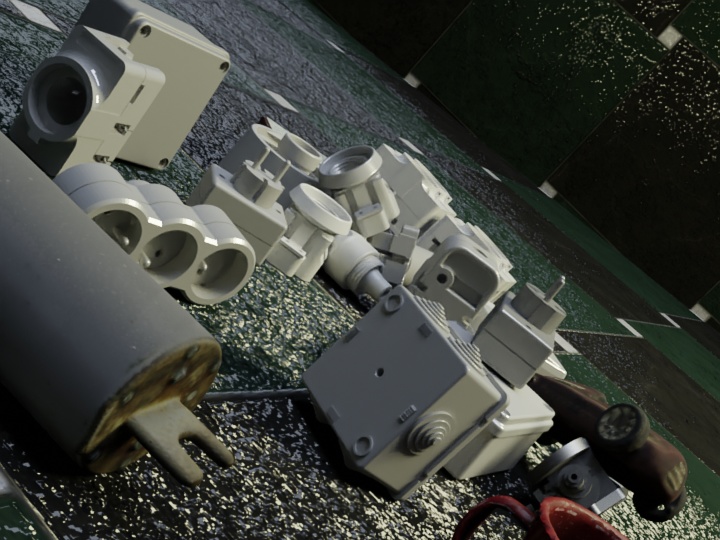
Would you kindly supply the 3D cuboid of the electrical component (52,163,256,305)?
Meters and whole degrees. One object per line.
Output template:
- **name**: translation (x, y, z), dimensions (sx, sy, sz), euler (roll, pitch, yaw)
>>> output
- **electrical component**: translation (-0.132, -0.029, 0.650), dimensions (0.138, 0.052, 0.073), euler (21, 22, -49)

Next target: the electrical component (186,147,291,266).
- **electrical component**: translation (-0.083, -0.056, 0.806), dimensions (0.066, 0.076, 0.047), euler (32, 15, -21)

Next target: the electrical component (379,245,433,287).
- **electrical component**: translation (0.037, -0.006, 1.007), dimensions (0.081, 0.043, 0.043), euler (21, 22, -48)

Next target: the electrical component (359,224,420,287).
- **electrical component**: translation (0.017, -0.013, 0.950), dimensions (0.055, 0.066, 0.048), euler (18, -5, 4)

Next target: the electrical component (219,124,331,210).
- **electrical component**: translation (-0.068, -0.090, 0.982), dimensions (0.108, 0.060, 0.108), euler (35, 14, -10)

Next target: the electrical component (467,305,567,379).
- **electrical component**: translation (0.123, 0.072, 0.928), dimensions (0.096, 0.061, 0.061), euler (31, 15, -23)

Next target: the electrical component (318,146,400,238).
- **electrical component**: translation (-0.002, -0.071, 0.931), dimensions (0.078, 0.058, 0.057), euler (-114, -178, -62)

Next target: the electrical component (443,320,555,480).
- **electrical component**: translation (0.068, 0.088, 0.754), dimensions (0.109, 0.056, 0.109), euler (44, 15, 24)

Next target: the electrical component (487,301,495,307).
- **electrical component**: translation (0.093, 0.031, 1.000), dimensions (0.077, 0.043, 0.079), euler (29, 34, -31)

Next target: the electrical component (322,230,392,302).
- **electrical component**: translation (0.000, 0.000, 0.897), dimensions (0.062, 0.043, 0.043), euler (44, 15, 22)

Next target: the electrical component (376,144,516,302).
- **electrical component**: translation (0.080, -0.043, 1.115), dimensions (0.186, 0.060, 0.105), euler (49, 10, 10)

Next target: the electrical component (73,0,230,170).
- **electrical component**: translation (-0.169, -0.139, 0.799), dimensions (0.056, 0.108, 0.109), euler (42, 14, 28)

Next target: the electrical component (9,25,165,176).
- **electrical component**: translation (-0.181, -0.108, 0.705), dimensions (0.050, 0.089, 0.056), euler (41, 15, 16)

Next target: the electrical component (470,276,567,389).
- **electrical component**: translation (0.123, 0.035, 0.777), dimensions (0.047, 0.075, 0.083), euler (39, 13, 4)

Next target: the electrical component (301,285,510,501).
- **electrical component**: translation (0.023, 0.069, 0.623), dimensions (0.048, 0.100, 0.099), euler (42, 7, -44)

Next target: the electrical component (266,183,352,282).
- **electrical component**: translation (-0.043, -0.032, 0.864), dimensions (0.058, 0.057, 0.078), euler (37, 14, -3)

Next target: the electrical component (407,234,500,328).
- **electrical component**: translation (0.071, 0.020, 0.896), dimensions (0.054, 0.095, 0.059), euler (36, 14, -5)
